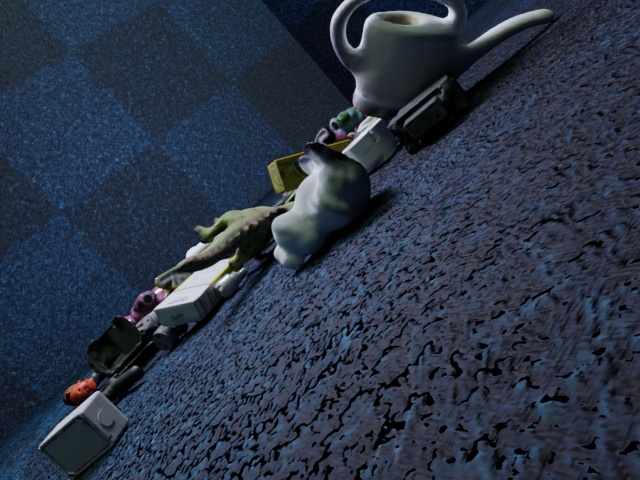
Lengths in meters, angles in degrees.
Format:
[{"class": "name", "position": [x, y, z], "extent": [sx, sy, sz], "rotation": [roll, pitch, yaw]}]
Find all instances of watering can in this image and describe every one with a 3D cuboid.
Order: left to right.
[{"class": "watering can", "position": [0.185, -0.298, 0.842], "extent": [0.106, 0.347, 0.219], "rotation": [-91, 7, -48]}]

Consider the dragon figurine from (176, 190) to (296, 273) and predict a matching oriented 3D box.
[{"class": "dragon figurine", "position": [-0.092, -0.041, 0.962], "extent": [0.241, 0.122, 0.414], "rotation": [-31, 7, 12]}]

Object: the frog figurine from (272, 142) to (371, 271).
[{"class": "frog figurine", "position": [0.002, -0.035, 0.689], "extent": [0.137, 0.122, 0.160], "rotation": [-4, 74, 63]}]
